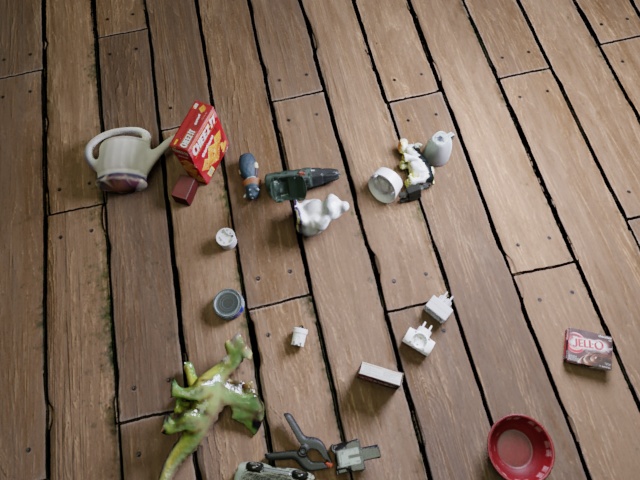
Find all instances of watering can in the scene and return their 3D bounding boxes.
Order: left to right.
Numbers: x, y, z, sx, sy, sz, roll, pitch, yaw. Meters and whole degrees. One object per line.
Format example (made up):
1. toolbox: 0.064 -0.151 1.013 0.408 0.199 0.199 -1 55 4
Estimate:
1. watering can: -0.570 -0.258 1.614 0.347 0.102 0.228 -3 69 1

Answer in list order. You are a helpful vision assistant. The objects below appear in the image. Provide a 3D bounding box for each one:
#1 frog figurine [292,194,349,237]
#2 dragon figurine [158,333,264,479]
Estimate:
1. frog figurine: 0.005 -0.076 1.508 0.160 0.139 0.121 -7 111 -8
2. dragon figurine: -0.265 0.445 1.322 0.243 0.121 0.415 7 77 -3
